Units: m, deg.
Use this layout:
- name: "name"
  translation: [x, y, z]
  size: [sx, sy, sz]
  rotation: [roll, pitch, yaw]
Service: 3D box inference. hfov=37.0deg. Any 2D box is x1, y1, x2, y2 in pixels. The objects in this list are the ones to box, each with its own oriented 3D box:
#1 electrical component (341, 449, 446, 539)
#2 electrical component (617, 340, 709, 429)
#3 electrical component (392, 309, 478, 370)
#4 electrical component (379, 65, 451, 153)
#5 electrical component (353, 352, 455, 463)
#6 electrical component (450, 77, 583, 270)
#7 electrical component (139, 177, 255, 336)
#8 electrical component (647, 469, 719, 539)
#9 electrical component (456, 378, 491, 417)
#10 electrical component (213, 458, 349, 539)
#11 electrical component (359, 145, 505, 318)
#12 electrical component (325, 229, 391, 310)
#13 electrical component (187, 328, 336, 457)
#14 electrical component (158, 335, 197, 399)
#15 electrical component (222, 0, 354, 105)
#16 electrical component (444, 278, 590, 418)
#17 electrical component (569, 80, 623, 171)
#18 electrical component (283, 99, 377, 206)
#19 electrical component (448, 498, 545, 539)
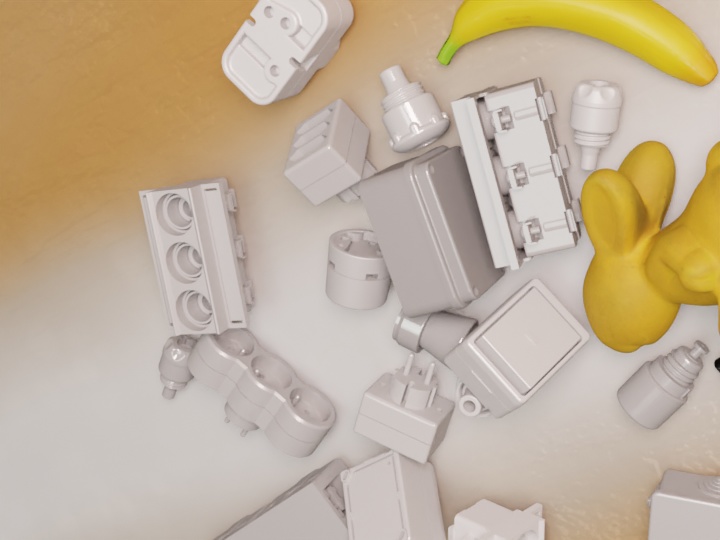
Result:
- name: "electrical component"
  translation: [0.031, 0.205, 0.880]
  size: [0.062, 0.061, 0.096]
  rotation: [-30, 50, 30]
- name: "electrical component"
  translation: [0.223, 0.081, 0.782]
  size: [0.040, 0.040, 0.078]
  rotation: [42, 118, 7]
- name: "electrical component"
  translation: [0.059, 0.048, 0.844]
  size: [0.055, 0.045, 0.045]
  rotation: [25, 115, 17]
- name: "electrical component"
  translation: [0.035, -0.121, 0.802]
  size: [0.048, 0.048, 0.062]
  rotation: [-27, 87, 29]
- name: "electrical component"
  translation: [0.041, 0.103, 0.869]
  size: [0.066, 0.047, 0.076]
  rotation: [23, 114, 17]
- name: "electrical component"
  translation: [0.114, -0.070, 0.762]
  size: [0.063, 0.079, 0.121]
  rotation: [-13, 101, 21]
- name: "electrical component"
  translation: [-0.132, -0.013, 0.901]
  size: [0.079, 0.063, 0.121]
  rotation: [-4, 104, 26]
- name: "electrical component"
  translation: [0.262, 0.201, 0.798]
  size: [0.100, 0.048, 0.099]
  rotation: [7, 109, 23]
- name: "electrical component"
  translation: [0.094, 0.093, 0.833]
  size: [0.048, 0.062, 0.048]
  rotation: [8, 110, 23]
- name: "electrical component"
  translation: [-0.060, 0.258, 0.959]
  size: [0.186, 0.060, 0.105]
  rotation: [-38, 89, 29]
- name: "electrical component"
  translation: [0.056, -0.030, 0.802]
  size: [0.057, 0.078, 0.113]
  rotation: [-16, 99, 31]
- name: "electrical component"
  translation: [0.000, 0.000, 0.851]
  size: [0.055, 0.055, 0.047]
  rotation: [18, 117, 19]
- name: "electrical component"
  translation: [-0.093, 0.113, 0.931]
  size: [0.138, 0.052, 0.073]
  rotation: [39, 118, 9]
- name: "electrical component"
  translation: [-0.165, 0.090, 0.968]
  size: [0.035, 0.035, 0.061]
  rotation: [30, 119, 13]
- name: "electrical component"
  translation: [-0.052, -0.176, 0.814]
  size: [0.054, 0.059, 0.095]
  rotation: [45, 119, 6]
- name: "electrical component"
  translation: [0.121, 0.053, 0.791]
  size: [0.061, 0.096, 0.061]
  rotation: [48, 157, 5]
- name: "electrical component"
  translation: [0.164, -0.101, 0.754]
  size: [0.035, 0.035, 0.061]
  rotation: [12, 114, 21]
- name: "electrical component"
  translation: [-0.013, -0.078, 0.830]
  size: [0.047, 0.065, 0.077]
  rotation: [-28, 122, 29]
- name: "electrical component"
  translation: [0.111, 0.254, 0.875]
  size: [0.063, 0.079, 0.121]
  rotation: [15, 114, 43]
